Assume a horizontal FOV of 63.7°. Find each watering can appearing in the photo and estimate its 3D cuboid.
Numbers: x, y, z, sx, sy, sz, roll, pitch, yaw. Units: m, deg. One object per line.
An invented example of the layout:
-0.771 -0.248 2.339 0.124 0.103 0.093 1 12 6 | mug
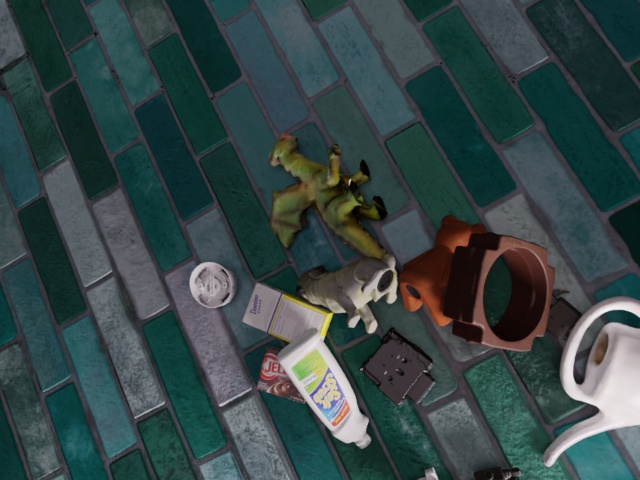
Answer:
0.542 0.276 0.926 0.225 0.104 0.345 15 99 14 | watering can

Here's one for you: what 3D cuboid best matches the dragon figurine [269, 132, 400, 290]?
0.003 -0.056 1.112 0.240 0.123 0.412 -23 83 27 | dragon figurine
